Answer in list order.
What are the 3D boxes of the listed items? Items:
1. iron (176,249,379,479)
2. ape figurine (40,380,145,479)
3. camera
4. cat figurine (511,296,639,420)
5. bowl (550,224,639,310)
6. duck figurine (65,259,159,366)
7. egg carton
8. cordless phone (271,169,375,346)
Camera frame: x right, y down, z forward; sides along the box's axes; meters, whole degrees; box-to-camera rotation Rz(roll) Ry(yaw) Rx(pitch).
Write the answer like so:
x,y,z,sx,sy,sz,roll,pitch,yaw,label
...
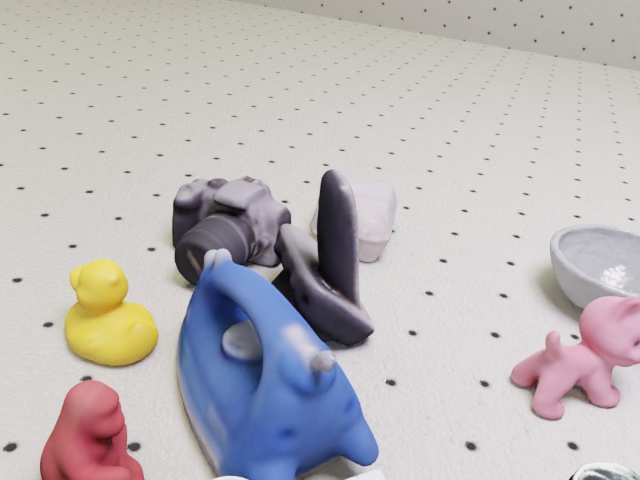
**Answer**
x,y,z,sx,sy,sz,roll,pitch,yaw,label
-0.060,0.082,0.476,0.119,0.141,0.257,-14,36,-31,iron
-0.160,0.140,0.406,0.076,0.092,0.077,4,30,-4,ape figurine
-0.121,-0.015,0.670,0.143,0.101,0.137,17,32,17,camera
0.256,0.097,0.537,0.128,0.118,0.067,-6,32,-20,cat figurine
0.349,0.051,0.676,0.167,0.075,0.167,5,30,-3,bowl
-0.199,0.061,0.539,0.104,0.086,0.078,25,35,28,duck figurine
0.047,-0.034,0.766,0.107,0.069,0.150,10,30,6,egg carton
0.005,0.002,0.582,0.094,0.185,0.147,-7,33,-21,cordless phone
